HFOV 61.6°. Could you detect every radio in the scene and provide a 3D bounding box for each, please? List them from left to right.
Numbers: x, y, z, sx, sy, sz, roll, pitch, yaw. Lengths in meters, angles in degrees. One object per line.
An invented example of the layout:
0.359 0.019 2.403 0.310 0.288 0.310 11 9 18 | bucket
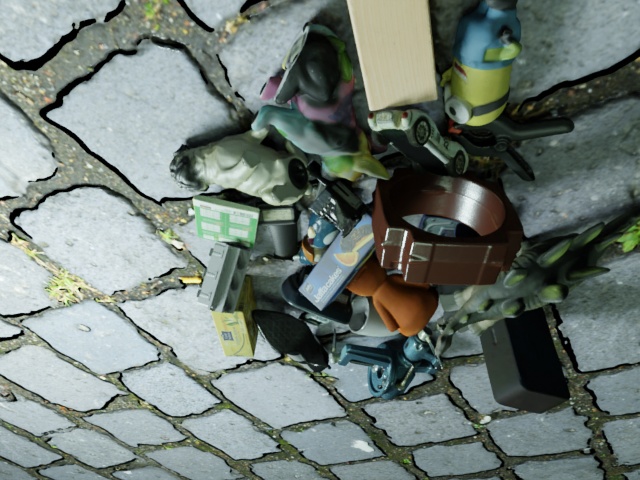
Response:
0.379 0.203 1.020 0.131 0.230 0.073 21 135 -22 | radio

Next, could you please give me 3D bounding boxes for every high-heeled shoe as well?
-0.067 0.217 1.200 0.248 0.086 0.145 43 167 -18 | high-heeled shoe

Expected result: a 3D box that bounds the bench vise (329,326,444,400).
0.143 0.266 1.193 0.240 0.129 0.223 14 135 -16 | bench vise

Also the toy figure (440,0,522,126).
0.212 -0.228 0.690 0.089 0.082 0.180 7 134 2 | toy figure

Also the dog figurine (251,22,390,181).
0.027 -0.172 0.755 0.219 0.108 0.191 25 131 -25 | dog figurine

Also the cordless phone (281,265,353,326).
-0.025 0.132 1.108 0.146 0.089 0.184 22 153 -17 | cordless phone

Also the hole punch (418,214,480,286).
0.229 0.006 0.944 0.116 0.092 0.142 -15 139 -22 | hole punch

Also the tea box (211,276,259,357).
-0.175 0.163 1.133 0.068 0.098 0.169 0 135 5 | tea box

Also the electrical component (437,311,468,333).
0.291 0.170 1.126 0.102 0.045 0.078 -26 127 30 | electrical component

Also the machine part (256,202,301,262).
-0.071 -0.018 0.976 0.084 0.039 0.138 -8 134 3 | machine part

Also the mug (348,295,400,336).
0.117 0.169 1.122 0.107 0.081 0.109 16 137 -23 | mug

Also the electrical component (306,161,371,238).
0.018 -0.067 0.847 0.119 0.075 0.047 39 120 -2 | electrical component

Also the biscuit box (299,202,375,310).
0.045 0.031 0.943 0.063 0.059 0.202 42 116 13 | biscuit box

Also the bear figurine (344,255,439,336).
0.126 0.097 1.034 0.196 0.132 0.120 32 91 9 | bear figurine

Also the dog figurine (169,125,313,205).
-0.127 -0.103 0.862 0.191 0.121 0.172 -13 132 39 | dog figurine

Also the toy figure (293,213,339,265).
-0.004 -0.003 0.962 0.064 0.058 0.154 -1 138 -22 | toy figure

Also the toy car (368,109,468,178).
0.144 -0.137 0.761 0.074 0.056 0.201 10 171 41 | toy car

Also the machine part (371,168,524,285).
0.183 -0.023 0.810 0.201 0.201 0.087 2 126 -4 | machine part

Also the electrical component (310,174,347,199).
0.019 -0.091 0.897 0.094 0.021 0.063 14 135 -8 | electrical component

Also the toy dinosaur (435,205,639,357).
0.375 0.046 0.867 0.471 0.105 0.198 -35 175 -9 | toy dinosaur
